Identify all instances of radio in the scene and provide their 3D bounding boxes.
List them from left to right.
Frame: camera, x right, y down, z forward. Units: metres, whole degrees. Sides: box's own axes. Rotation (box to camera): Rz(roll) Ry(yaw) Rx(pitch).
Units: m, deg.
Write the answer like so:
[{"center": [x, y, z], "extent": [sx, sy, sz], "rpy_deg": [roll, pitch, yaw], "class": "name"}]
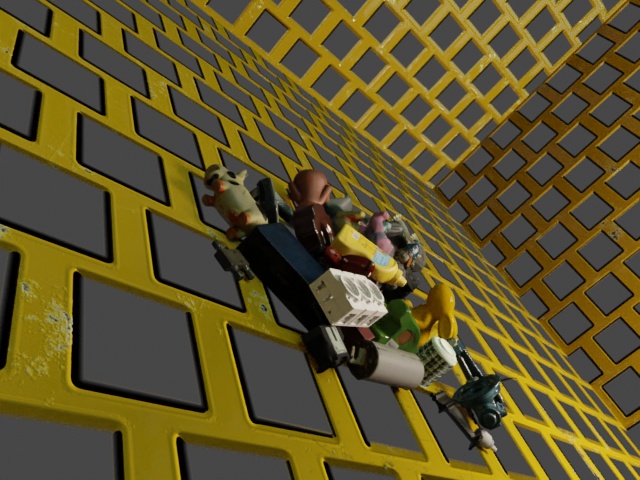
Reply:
[{"center": [-0.052, 0.069, 1.087], "extent": [0.229, 0.073, 0.131], "rpy_deg": [48, 18, 6], "class": "radio"}]

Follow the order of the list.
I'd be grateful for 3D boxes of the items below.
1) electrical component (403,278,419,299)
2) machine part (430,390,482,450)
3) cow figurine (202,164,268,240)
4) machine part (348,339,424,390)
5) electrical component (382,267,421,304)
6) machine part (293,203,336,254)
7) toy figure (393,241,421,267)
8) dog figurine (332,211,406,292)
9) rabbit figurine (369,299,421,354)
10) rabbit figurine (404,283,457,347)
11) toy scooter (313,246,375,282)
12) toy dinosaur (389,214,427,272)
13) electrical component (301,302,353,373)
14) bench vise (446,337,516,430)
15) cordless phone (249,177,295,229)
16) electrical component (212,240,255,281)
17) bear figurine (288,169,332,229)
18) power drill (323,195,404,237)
[{"center": [0.231, 0.130, 1.515], "extent": [0.045, 0.102, 0.078], "rpy_deg": [44, 40, 21], "class": "electrical component"}, {"center": [0.301, 0.391, 1.185], "extent": [0.139, 0.039, 0.084], "rpy_deg": [52, 15, 28], "class": "machine part"}, {"center": [-0.180, -0.089, 1.135], "extent": [0.195, 0.085, 0.127], "rpy_deg": [50, 25, 23], "class": "cow figurine"}, {"center": [0.134, 0.251, 1.074], "extent": [0.243, 0.079, 0.079], "rpy_deg": [25, 26, -45], "class": "machine part"}, {"center": [0.198, 0.128, 1.402], "extent": [0.058, 0.115, 0.134], "rpy_deg": [55, 22, 5], "class": "electrical component"}, {"center": [-0.003, -0.004, 1.266], "extent": [0.179, 0.056, 0.179], "rpy_deg": [-20, 90, -74], "class": "machine part"}, {"center": [0.224, 0.066, 1.532], "extent": [0.064, 0.154, 0.058], "rpy_deg": [42, 16, -11], "class": "toy figure"}, {"center": [0.115, 0.041, 1.334], "extent": [0.108, 0.192, 0.219], "rpy_deg": [75, 17, -65], "class": "dog figurine"}, {"center": [0.154, 0.180, 1.218], "extent": [0.159, 0.121, 0.170], "rpy_deg": [35, 5, -36], "class": "rabbit figurine"}, {"center": [0.273, 0.189, 1.348], "extent": [0.162, 0.173, 0.121], "rpy_deg": [48, 15, 24], "class": "rabbit figurine"}, {"center": [0.073, 0.082, 1.161], "extent": [0.183, 0.135, 0.075], "rpy_deg": [60, 43, -35], "class": "toy scooter"}, {"center": [0.292, 0.046, 1.797], "extent": [0.404, 0.131, 0.192], "rpy_deg": [27, 37, -51], "class": "toy dinosaur"}, {"center": [0.005, 0.175, 0.977], "extent": [0.075, 0.048, 0.119], "rpy_deg": [1, 58, -62], "class": "electrical component"}, {"center": [0.370, 0.333, 1.282], "extent": [0.240, 0.129, 0.223], "rpy_deg": [61, 24, 1], "class": "bench vise"}, {"center": [-0.086, -0.045, 1.249], "extent": [0.184, 0.089, 0.147], "rpy_deg": [41, 17, -31], "class": "cordless phone"}, {"center": [-0.162, 0.037, 0.998], "extent": [0.094, 0.021, 0.063], "rpy_deg": [50, 19, 19], "class": "electrical component"}, {"center": [-0.027, -0.089, 1.442], "extent": [0.131, 0.120, 0.196], "rpy_deg": [94, -5, -60], "class": "bear figurine"}, {"center": [0.094, -0.055, 1.524], "extent": [0.232, 0.085, 0.207], "rpy_deg": [-6, 33, -18], "class": "power drill"}]
